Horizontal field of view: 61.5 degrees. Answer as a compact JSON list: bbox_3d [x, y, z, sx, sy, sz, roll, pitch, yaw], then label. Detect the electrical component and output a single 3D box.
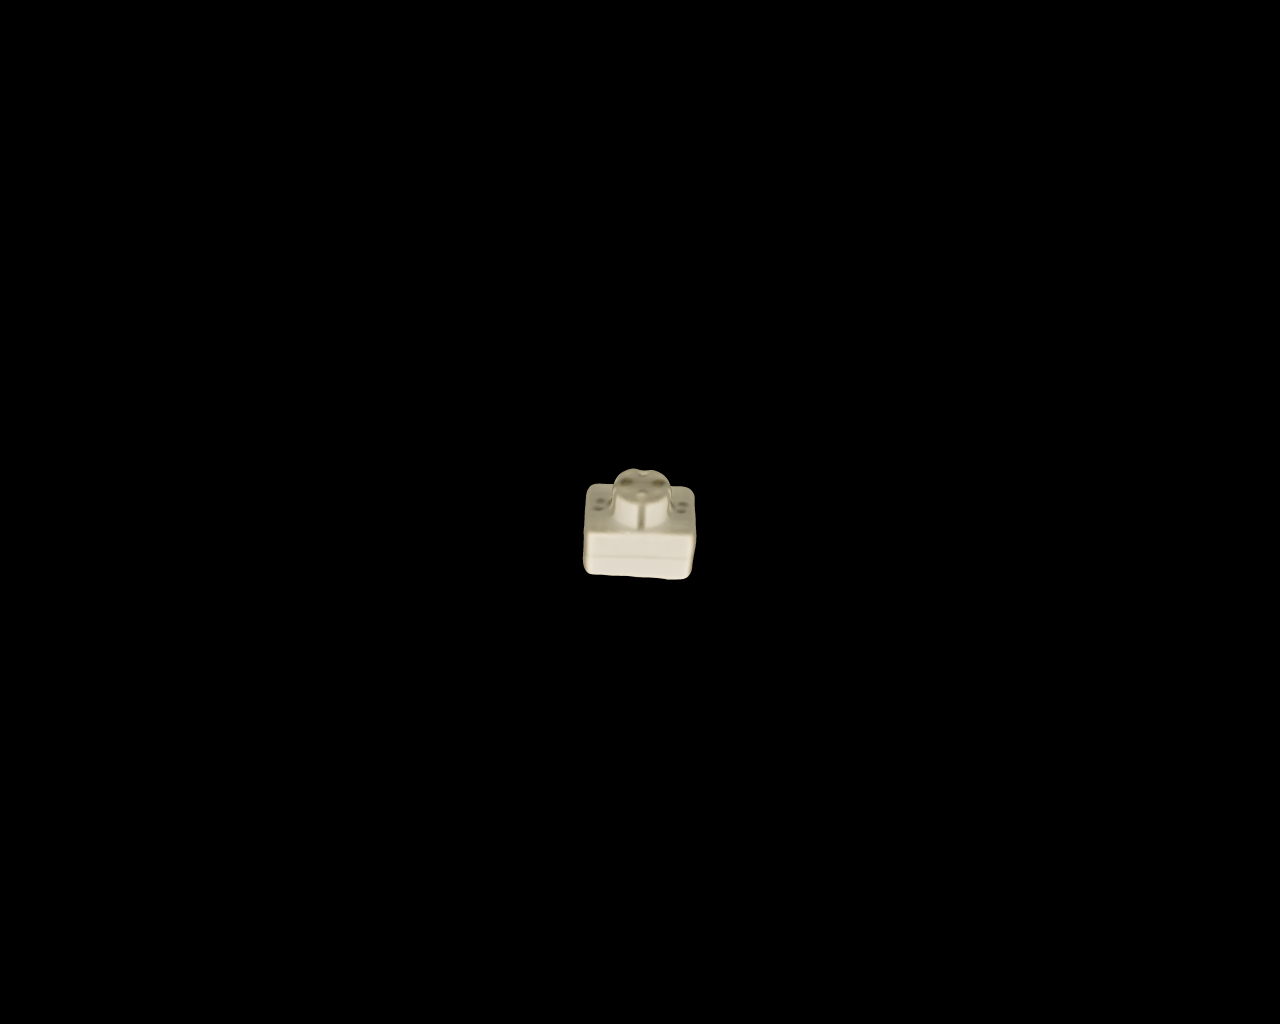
[{"bbox_3d":[0.001,-0.003,0.650,0.066,0.076,0.047,2,40,-2],"label":"electrical component"}]
